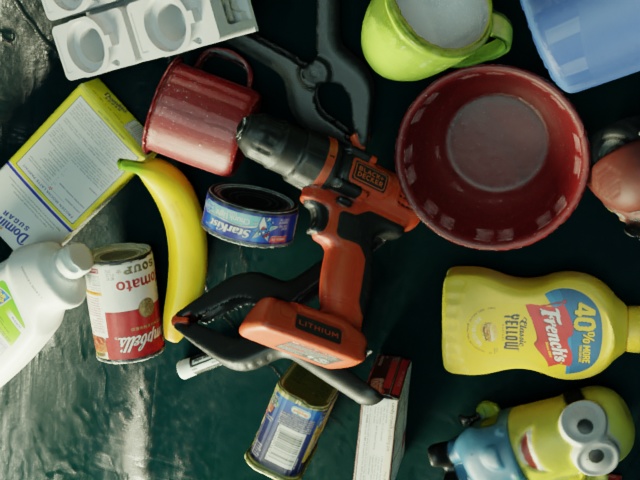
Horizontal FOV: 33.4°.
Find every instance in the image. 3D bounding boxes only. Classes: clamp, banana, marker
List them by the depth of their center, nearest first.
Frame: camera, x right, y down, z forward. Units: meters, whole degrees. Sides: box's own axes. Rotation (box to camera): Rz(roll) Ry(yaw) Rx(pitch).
[{"bbox_3d":[0.003,-0.158,0.930,0.120,0.039,0.171,-35,101,27],"label":"clamp"},{"bbox_3d":[-0.032,0.063,0.973,0.210,0.036,0.164,2,66,20],"label":"clamp"},{"bbox_3d":[-0.138,0.001,1.001,0.069,0.037,0.198,-23,118,-21],"label":"banana"},{"bbox_3d":[-0.085,0.109,1.043,0.121,0.020,0.020,-22,100,19],"label":"marker"}]

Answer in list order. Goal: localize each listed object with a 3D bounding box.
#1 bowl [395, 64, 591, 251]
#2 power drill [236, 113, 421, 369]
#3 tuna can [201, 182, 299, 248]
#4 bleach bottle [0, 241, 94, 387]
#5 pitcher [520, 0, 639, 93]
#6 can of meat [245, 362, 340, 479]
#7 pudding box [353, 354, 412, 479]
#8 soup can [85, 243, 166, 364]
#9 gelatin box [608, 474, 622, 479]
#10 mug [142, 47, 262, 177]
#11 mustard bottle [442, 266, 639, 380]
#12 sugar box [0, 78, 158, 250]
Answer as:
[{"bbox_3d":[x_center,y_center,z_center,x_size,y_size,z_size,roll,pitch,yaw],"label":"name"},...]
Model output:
[{"bbox_3d":[0.147,-0.075,0.906,0.162,0.055,0.162,6,112,14],"label":"bowl"},{"bbox_3d":[-0.006,0.001,0.895,0.184,0.057,0.187,23,69,-19],"label":"power drill"},{"bbox_3d":[-0.062,-0.023,0.962,0.086,0.086,0.034,15,108,9],"label":"tuna can"},{"bbox_3d":[-0.298,0.078,1.033,0.251,0.068,0.102,-33,96,34],"label":"bleach bottle"},{"bbox_3d":[0.277,-0.214,0.807,0.243,0.149,0.145,-21,119,22],"label":"pitcher"},{"bbox_3d":[-0.021,0.166,1.001,0.057,0.102,0.084,25,109,7],"label":"can of meat"},{"bbox_3d":[0.057,0.174,0.989,0.039,0.090,0.113,6,108,11],"label":"pudding box"},{"bbox_3d":[-0.188,0.060,1.028,0.068,0.068,0.102,-1,106,14],"label":"soup can"},{"bbox_3d":[0.240,0.258,1.001,0.073,0.030,0.089,8,108,13],"label":"gelatin box"},{"bbox_3d":[-0.098,-0.116,0.950,0.081,0.093,0.117,21,74,2],"label":"mug"},{"bbox_3d":[0.205,0.075,0.939,0.192,0.058,0.096,2,105,13],"label":"mustard bottle"},{"bbox_3d":[-0.243,-0.061,1.018,0.176,0.048,0.093,-40,94,24],"label":"sugar box"}]
